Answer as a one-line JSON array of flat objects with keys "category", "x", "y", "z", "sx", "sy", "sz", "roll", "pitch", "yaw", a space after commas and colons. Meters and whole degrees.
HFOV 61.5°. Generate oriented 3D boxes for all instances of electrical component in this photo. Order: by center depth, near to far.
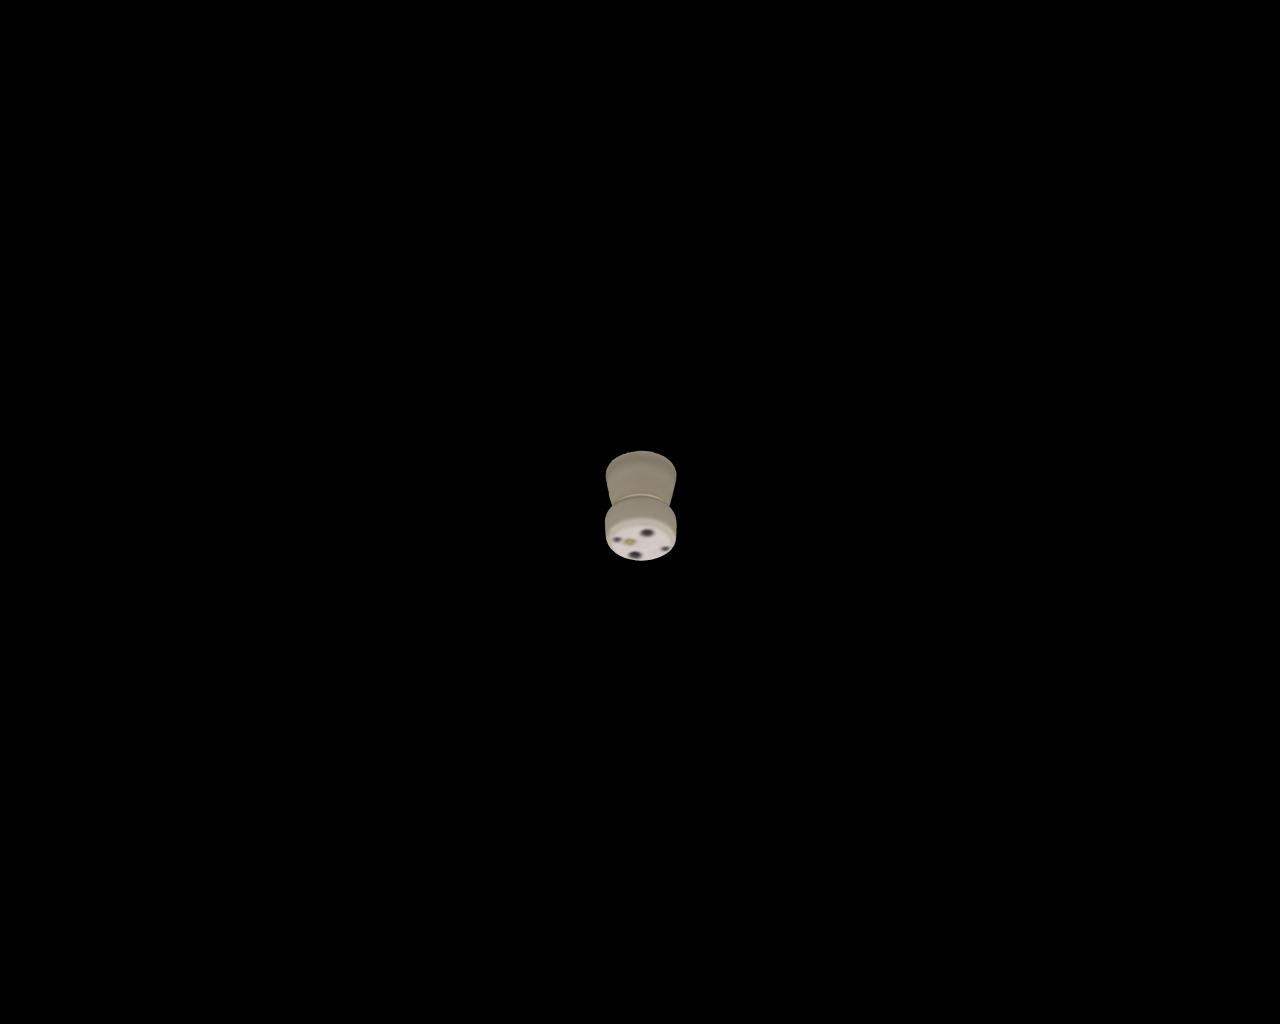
[{"category": "electrical component", "x": 0.001, "y": -0.003, "z": 0.650, "sx": 0.045, "sy": 0.055, "sz": 0.044, "roll": 0, "pitch": -37, "yaw": 0}]
